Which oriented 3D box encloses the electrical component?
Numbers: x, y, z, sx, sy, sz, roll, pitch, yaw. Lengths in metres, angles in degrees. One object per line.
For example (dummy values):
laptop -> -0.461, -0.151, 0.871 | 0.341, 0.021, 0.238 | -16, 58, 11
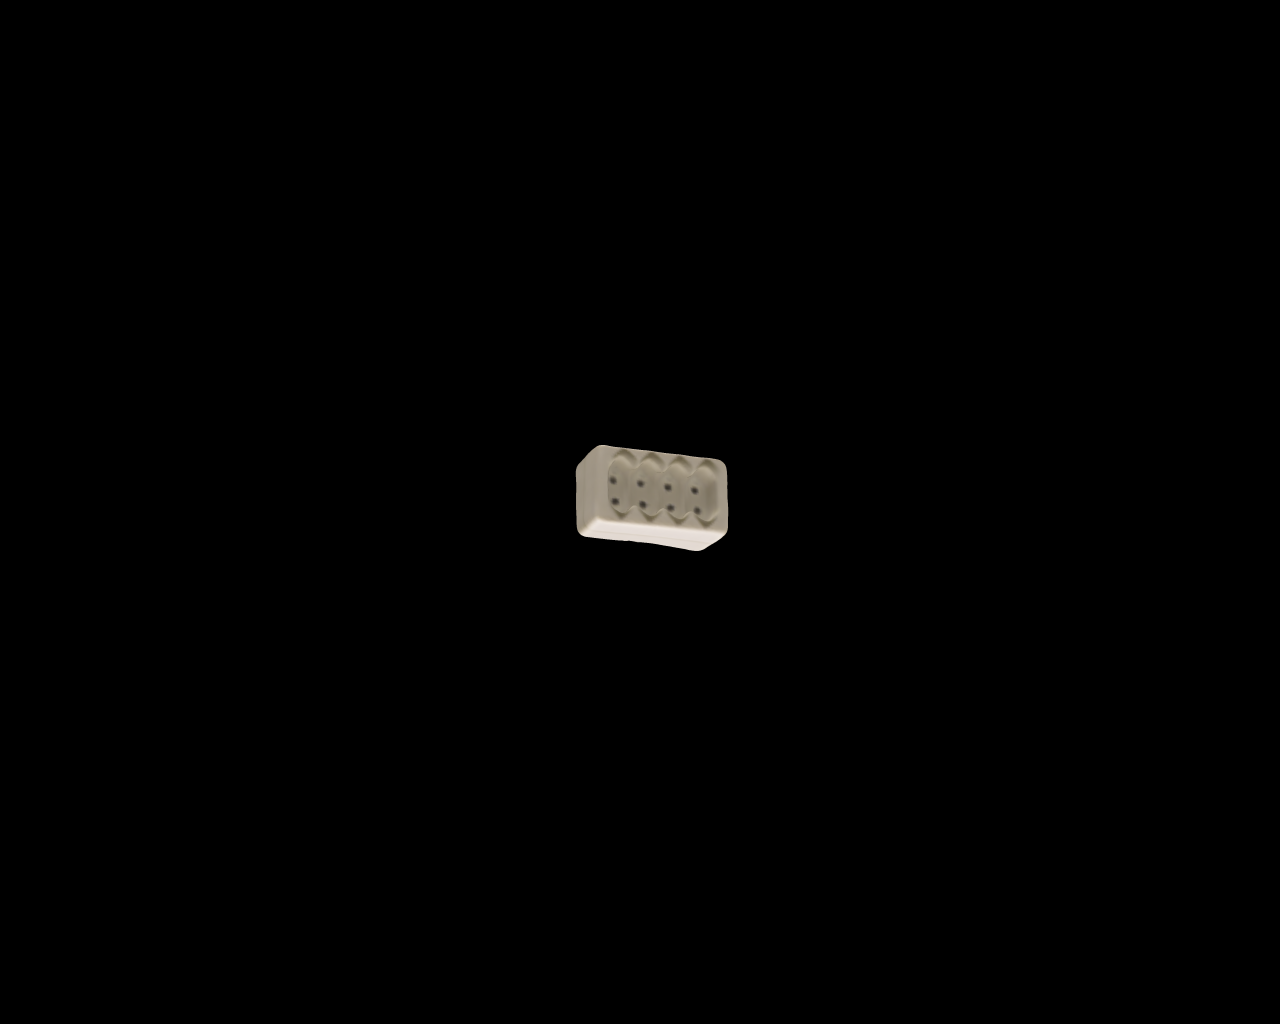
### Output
electrical component -> 0.001, -0.003, 0.650 | 0.083, 0.047, 0.075 | 7, -19, -20
